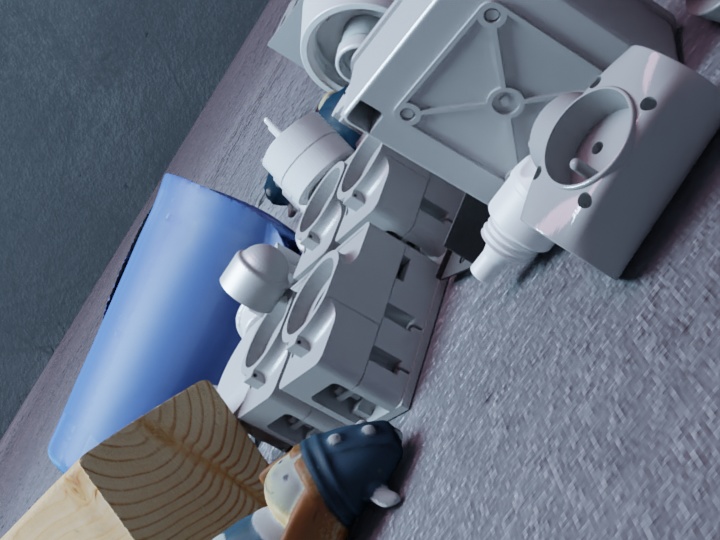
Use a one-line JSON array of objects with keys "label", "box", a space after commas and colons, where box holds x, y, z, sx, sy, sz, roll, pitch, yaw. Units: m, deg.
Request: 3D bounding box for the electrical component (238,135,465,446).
[{"label": "electrical component", "box": [0.000, 0.000, 0.607, 0.105, 0.060, 0.186, -39, 26, 52]}]

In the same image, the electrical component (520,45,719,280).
[{"label": "electrical component", "box": [0.092, -0.047, 0.417, 0.077, 0.044, 0.079, -58, 32, 8]}]

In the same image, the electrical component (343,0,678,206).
[{"label": "electrical component", "box": [0.066, -0.090, 0.478, 0.108, 0.109, 0.056, -47, 23, 40]}]

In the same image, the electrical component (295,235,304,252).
[{"label": "electrical component", "box": [-0.011, -0.031, 0.728, 0.055, 0.045, 0.045, -51, 18, 29]}]

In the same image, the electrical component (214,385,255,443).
[{"label": "electrical component", "box": [-0.101, 0.111, 0.733, 0.055, 0.055, 0.047, -60, 19, 0]}]

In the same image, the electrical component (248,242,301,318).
[{"label": "electrical component", "box": [-0.040, 0.017, 0.711, 0.048, 0.055, 0.066, -56, 16, 15]}]

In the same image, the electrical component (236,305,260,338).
[{"label": "electrical component", "box": [-0.060, 0.045, 0.745, 0.048, 0.048, 0.062, -56, 23, 14]}]

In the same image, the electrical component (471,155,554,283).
[{"label": "electrical component", "box": [0.070, -0.019, 0.473, 0.061, 0.035, 0.035, -54, 16, 28]}]

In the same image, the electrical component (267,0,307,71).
[{"label": "electrical component", "box": [0.016, -0.229, 0.891, 0.186, 0.105, 0.060, -39, 25, 52]}]

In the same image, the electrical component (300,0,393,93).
[{"label": "electrical component", "box": [0.004, -0.178, 0.840, 0.108, 0.108, 0.060, -44, 28, 44]}]

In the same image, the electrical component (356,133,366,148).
[{"label": "electrical component", "box": [0.037, -0.103, 0.709, 0.081, 0.043, 0.043, -54, 17, 21]}]

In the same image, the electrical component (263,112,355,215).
[{"label": "electrical component", "box": [-0.042, -0.080, 0.765, 0.052, 0.073, 0.138, -43, -10, -3]}]

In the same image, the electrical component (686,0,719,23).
[{"label": "electrical component", "box": [0.136, -0.132, 0.431, 0.048, 0.055, 0.066, -61, 16, -5]}]

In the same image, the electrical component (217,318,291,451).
[{"label": "electrical component", "box": [-0.052, 0.068, 0.663, 0.080, 0.051, 0.080, -53, 17, 24]}]

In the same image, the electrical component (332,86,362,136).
[{"label": "electrical component", "box": [0.030, -0.131, 0.760, 0.089, 0.056, 0.050, -58, 16, 7]}]
